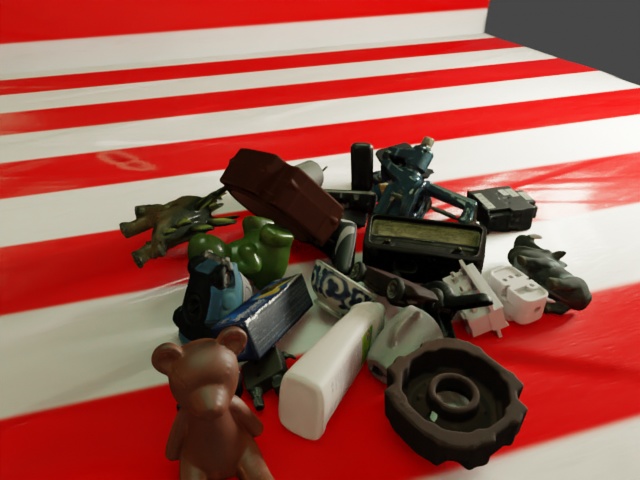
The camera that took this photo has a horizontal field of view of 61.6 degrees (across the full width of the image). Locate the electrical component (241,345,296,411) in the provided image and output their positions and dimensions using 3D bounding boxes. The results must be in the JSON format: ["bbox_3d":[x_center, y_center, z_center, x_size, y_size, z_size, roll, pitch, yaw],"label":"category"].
[{"bbox_3d":[-0.069,0.195,0.779,0.078,0.045,0.102,-35,35,-2],"label":"electrical component"}]

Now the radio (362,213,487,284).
[{"bbox_3d":[0.195,0.020,1.020,0.230,0.073,0.131,6,32,13],"label":"radio"}]

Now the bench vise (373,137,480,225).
[{"bbox_3d":[0.228,-0.096,1.118,0.241,0.128,0.223,27,78,26],"label":"bench vise"}]

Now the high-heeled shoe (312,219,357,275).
[{"bbox_3d":[-0.002,-0.003,1.058,0.145,0.086,0.249,3,24,2],"label":"high-heeled shoe"}]

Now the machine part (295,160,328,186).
[{"bbox_3d":[-0.074,-0.130,1.275,0.079,0.079,0.243,25,40,36],"label":"machine part"}]

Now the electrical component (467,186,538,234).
[{"bbox_3d":[0.401,-0.068,1.171,0.134,0.058,0.115,-6,34,-8],"label":"electrical component"}]

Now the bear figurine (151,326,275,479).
[{"bbox_3d":[-0.119,0.207,0.613,0.120,0.195,0.132,-9,33,-18],"label":"bear figurine"}]

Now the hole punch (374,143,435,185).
[{"bbox_3d":[0.191,-0.163,1.327,0.142,0.092,0.116,-17,63,-27],"label":"hole punch"}]

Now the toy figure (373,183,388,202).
[{"bbox_3d":[0.178,-0.101,1.235,0.155,0.064,0.058,10,58,11],"label":"toy figure"}]

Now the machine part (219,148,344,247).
[{"bbox_3d":[-0.073,-0.076,0.998,0.202,0.200,0.087,19,74,50],"label":"machine part"}]

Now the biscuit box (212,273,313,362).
[{"bbox_3d":[-0.082,0.116,0.827,0.059,0.062,0.202,-15,9,26],"label":"biscuit box"}]

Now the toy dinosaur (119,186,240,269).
[{"bbox_3d":[-0.265,-0.042,1.076,0.199,0.105,0.472,-17,16,-2],"label":"toy dinosaur"}]

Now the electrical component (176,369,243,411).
[{"bbox_3d":[-0.146,0.207,0.756,0.075,0.047,0.119,5,34,9],"label":"electrical component"}]

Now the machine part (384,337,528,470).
[{"bbox_3d":[0.170,0.207,0.693,0.179,0.056,0.179,-1,33,0],"label":"machine part"}]

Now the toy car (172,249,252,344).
[{"bbox_3d":[-0.161,0.099,0.857,0.109,0.161,0.103,15,4,40],"label":"toy car"}]

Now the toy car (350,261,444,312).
[{"bbox_3d":[0.123,0.080,0.891,0.089,0.053,0.202,19,2,-23],"label":"toy car"}]

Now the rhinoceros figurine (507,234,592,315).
[{"bbox_3d":[0.402,0.052,0.960,0.112,0.073,0.190,-10,33,-12],"label":"rhinoceros figurine"}]

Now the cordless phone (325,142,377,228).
[{"bbox_3d":[0.050,-0.125,1.159,0.147,0.184,0.089,5,37,9],"label":"cordless phone"}]

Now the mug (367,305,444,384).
[{"bbox_3d":[0.120,0.153,0.785,0.081,0.109,0.107,32,58,30],"label":"mug"}]

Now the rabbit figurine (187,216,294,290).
[{"bbox_3d":[-0.154,0.033,0.940,0.170,0.159,0.121,2,23,-34],"label":"rabbit figurine"}]
